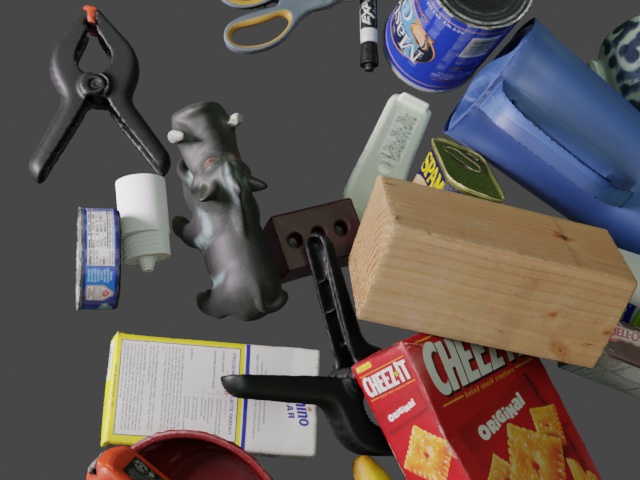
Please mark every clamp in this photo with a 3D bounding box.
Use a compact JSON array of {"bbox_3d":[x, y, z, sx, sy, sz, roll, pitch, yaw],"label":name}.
[{"bbox_3d":[-0.189,-0.126,0.951,0.120,0.039,0.171,6,73,-13],"label":"clamp"},{"bbox_3d":[0.025,0.107,0.901,0.209,0.036,0.164,40,58,-26],"label":"clamp"}]

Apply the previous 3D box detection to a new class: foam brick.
[{"bbox_3d":[-0.006,0.001,0.950,0.078,0.051,0.053,-15,78,-17],"label":"foam brick"}]

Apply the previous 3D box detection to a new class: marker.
[{"bbox_3d":[0.048,-0.221,1.045,0.020,0.020,0.121,4,74,-12],"label":"marker"}]

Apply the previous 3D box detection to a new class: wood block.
[{"bbox_3d":[0.136,0.026,0.872,0.206,0.090,0.091,13,29,-11],"label":"wood block"}]

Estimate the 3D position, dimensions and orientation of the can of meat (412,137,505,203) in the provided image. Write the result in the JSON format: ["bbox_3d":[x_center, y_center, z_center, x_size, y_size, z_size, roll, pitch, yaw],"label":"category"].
[{"bbox_3d":[0.112,-0.031,0.949,0.057,0.084,0.102,20,26,-16],"label":"can of meat"}]

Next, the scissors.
[{"bbox_3d":[-0.011,-0.245,1.029,0.201,0.016,0.096,-30,79,-13],"label":"scissors"}]

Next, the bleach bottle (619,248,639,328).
[{"bbox_3d":[0.252,0.042,0.986,0.251,0.103,0.068,21,63,0],"label":"bleach bottle"}]

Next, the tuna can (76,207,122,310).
[{"bbox_3d":[-0.184,0.016,0.886,0.033,0.086,0.086,1,74,-15],"label":"tuna can"}]

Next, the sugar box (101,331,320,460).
[{"bbox_3d":[-0.090,0.133,0.897,0.176,0.048,0.093,8,73,-15],"label":"sugar box"}]

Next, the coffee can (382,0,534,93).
[{"bbox_3d":[0.126,-0.212,0.996,0.102,0.140,0.103,4,74,-12],"label":"coffee can"}]

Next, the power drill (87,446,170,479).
[{"bbox_3d":[-0.161,0.264,0.796,0.184,0.057,0.188,40,98,0],"label":"power drill"}]

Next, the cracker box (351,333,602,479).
[{"bbox_3d":[0.143,0.169,0.893,0.163,0.072,0.214,-16,77,-47],"label":"cracker box"}]

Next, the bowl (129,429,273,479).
[{"bbox_3d":[-0.090,0.219,0.842,0.162,0.055,0.162,3,99,16],"label":"bowl"}]

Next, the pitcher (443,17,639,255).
[{"bbox_3d":[0.244,-0.080,0.988,0.243,0.145,0.149,37,66,-4],"label":"pitcher"}]

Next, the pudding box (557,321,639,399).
[{"bbox_3d":[0.286,0.112,0.967,0.113,0.090,0.039,23,72,-7],"label":"pudding box"}]

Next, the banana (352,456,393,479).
[{"bbox_3d":[0.104,0.259,0.913,0.197,0.037,0.069,30,51,-5],"label":"banana"}]
